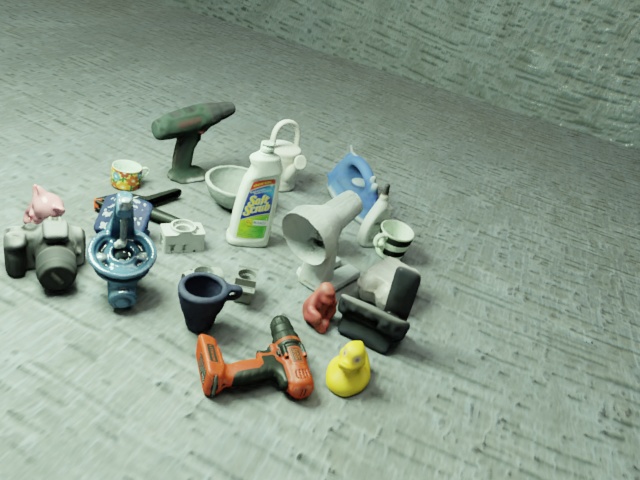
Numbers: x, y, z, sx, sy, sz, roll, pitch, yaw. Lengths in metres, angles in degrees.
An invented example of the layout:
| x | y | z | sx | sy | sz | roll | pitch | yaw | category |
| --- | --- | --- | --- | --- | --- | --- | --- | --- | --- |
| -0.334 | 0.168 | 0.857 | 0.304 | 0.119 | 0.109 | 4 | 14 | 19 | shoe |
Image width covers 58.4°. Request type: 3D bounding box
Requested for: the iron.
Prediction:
| x | y | z | sx | sy | sz | roll | pitch | yaw | category |
| --- | --- | --- | --- | --- | --- | --- | --- | --- | --- |
| 0.114 | -0.151 | 1.581 | 0.119 | 0.141 | 0.257 | -2 | 34 | -25 | iron |

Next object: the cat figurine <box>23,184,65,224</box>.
| x | y | z | sx | sy | sz | roll | pitch | yaw | category |
| --- | --- | --- | --- | --- | --- | --- | --- | --- | --- |
| -0.568 | -0.067 | 1.180 | 0.067 | 0.118 | 0.127 | -12 | 39 | -36 | cat figurine |

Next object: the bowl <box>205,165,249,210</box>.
| x | y | z | sx | sy | sz | roll | pitch | yaw | category |
| --- | --- | --- | --- | --- | --- | --- | --- | --- | --- |
| -0.212 | -0.123 | 1.463 | 0.167 | 0.075 | 0.167 | 11 | 31 | -6 | bowl |

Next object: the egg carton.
| x | y | z | sx | sy | sz | roll | pitch | yaw | category |
| --- | --- | --- | --- | --- | --- | --- | --- | --- | --- |
| 0.155 | 0.097 | 1.264 | 0.107 | 0.069 | 0.151 | 31 | 34 | 25 | egg carton |

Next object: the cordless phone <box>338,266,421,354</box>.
| x | y | z | sx | sy | sz | roll | pitch | yaw | category |
| --- | --- | --- | --- | --- | --- | --- | --- | --- | --- |
| 0.116 | 0.112 | 1.110 | 0.147 | 0.185 | 0.094 | 21 | 31 | 11 | cordless phone |

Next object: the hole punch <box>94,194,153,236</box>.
| x | y | z | sx | sy | sz | roll | pitch | yaw | category |
| --- | --- | --- | --- | --- | --- | --- | --- | --- | --- |
| -0.415 | -0.035 | 1.218 | 0.109 | 0.091 | 0.101 | 11 | 31 | -6 | hole punch |

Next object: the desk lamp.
| x | y | z | sx | sy | sz | roll | pitch | yaw | category |
| --- | --- | --- | --- | --- | --- | --- | --- | --- | --- |
| 0.011 | 0.004 | 1.214 | 0.117 | 0.213 | 0.204 | 32 | 35 | 27 | desk lamp |

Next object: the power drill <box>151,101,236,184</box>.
| x | y | z | sx | sy | sz | roll | pitch | yaw | category |
| --- | --- | --- | --- | --- | --- | --- | --- | --- | --- |
| -0.332 | -0.260 | 1.506 | 0.230 | 0.208 | 0.075 | -16 | 42 | -40 | power drill |

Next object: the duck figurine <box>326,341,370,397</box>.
| x | y | z | sx | sy | sz | roll | pitch | yaw | category |
| --- | --- | --- | --- | --- | --- | --- | --- | --- | --- |
| 0.058 | 0.215 | 1.015 | 0.077 | 0.086 | 0.105 | 26 | 33 | 20 | duck figurine |

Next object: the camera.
| x | y | z | sx | sy | sz | roll | pitch | yaw | category |
| --- | --- | --- | --- | --- | --- | --- | --- | --- | --- |
| -0.511 | 0.026 | 1.069 | 0.143 | 0.101 | 0.136 | -2 | 35 | -26 | camera |

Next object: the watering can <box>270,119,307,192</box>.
| x | y | z | sx | sy | sz | roll | pitch | yaw | category |
| --- | --- | --- | --- | --- | --- | --- | --- | --- | --- |
| -0.096 | -0.236 | 1.580 | 0.172 | 0.194 | 0.101 | 29 | 34 | 23 | watering can |

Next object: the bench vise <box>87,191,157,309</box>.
| x | y | z | sx | sy | sz | roll | pitch | yaw | category |
| --- | --- | --- | --- | --- | --- | --- | --- | --- | --- |
| -0.381 | -0.011 | 1.067 | 0.122 | 0.220 | 0.206 | -12 | 40 | -37 | bench vise |

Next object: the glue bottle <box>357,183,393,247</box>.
| x | y | z | sx | sy | sz | roll | pitch | yaw | category |
| --- | --- | --- | --- | --- | --- | --- | --- | --- | --- |
| 0.147 | -0.062 | 1.420 | 0.078 | 0.173 | 0.037 | -4 | 35 | -27 | glue bottle |

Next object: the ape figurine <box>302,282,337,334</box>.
| x | y | z | sx | sy | sz | roll | pitch | yaw | category |
| --- | --- | --- | --- | --- | --- | --- | --- | --- | --- |
| 0.005 | 0.125 | 1.133 | 0.078 | 0.092 | 0.076 | -12 | 39 | -36 | ape figurine |

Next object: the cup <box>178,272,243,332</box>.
| x | y | z | sx | sy | sz | roll | pitch | yaw | category |
| --- | --- | --- | --- | --- | --- | --- | --- | --- | --- |
| -0.204 | 0.119 | 1.052 | 0.118 | 0.095 | 0.091 | 0 | 34 | -23 | cup |
